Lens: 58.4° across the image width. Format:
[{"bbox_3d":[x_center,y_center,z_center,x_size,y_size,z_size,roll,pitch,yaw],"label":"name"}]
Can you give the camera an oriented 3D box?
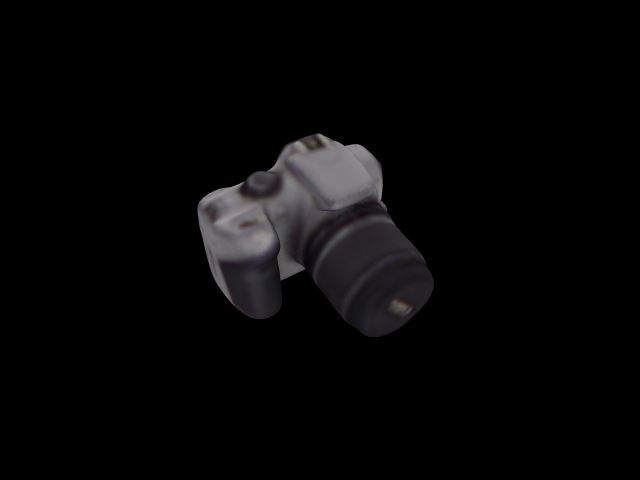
[{"bbox_3d":[0.004,0.001,0.400,0.143,0.101,0.136,-25,54,-20],"label":"camera"}]
